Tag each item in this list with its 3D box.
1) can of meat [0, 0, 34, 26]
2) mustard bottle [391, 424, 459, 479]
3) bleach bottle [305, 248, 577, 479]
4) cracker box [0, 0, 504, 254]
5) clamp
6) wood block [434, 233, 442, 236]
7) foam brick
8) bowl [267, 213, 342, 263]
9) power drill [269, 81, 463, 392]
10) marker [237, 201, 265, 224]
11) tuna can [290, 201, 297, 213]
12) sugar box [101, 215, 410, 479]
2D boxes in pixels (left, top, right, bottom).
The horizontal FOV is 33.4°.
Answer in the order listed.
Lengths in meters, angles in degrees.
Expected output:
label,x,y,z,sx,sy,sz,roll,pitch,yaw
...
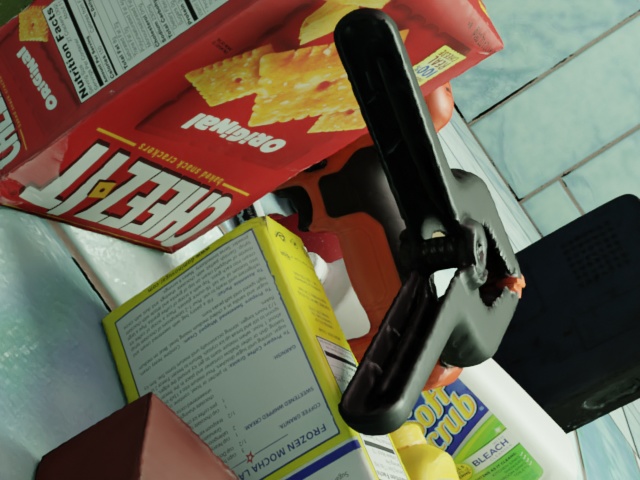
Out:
label,x,y,z,sx,sy,sz,roll,pitch,yaw
can of meat,-0.151,-0.131,0.548,0.102,0.057,0.084,56,16,-3
mustard bottle,0.070,0.179,0.600,0.096,0.058,0.192,32,28,-61
bleach bottle,0.058,0.096,0.696,0.250,0.103,0.068,43,20,-25
cracker box,-0.038,-0.081,0.494,0.072,0.214,0.164,64,17,20
clamp,0.053,-0.003,0.479,0.209,0.036,0.164,10,76,-66
wood block,0.047,-0.071,0.996,0.206,0.090,0.091,51,17,-21
foam brick,-0.056,0.103,0.367,0.078,0.053,0.051,50,16,-23
bowl,0.027,0.035,0.775,0.162,0.055,0.162,51,15,-20
power drill,-0.004,0.001,0.594,0.057,0.185,0.187,5,73,-71
marker,-0.043,-0.008,0.710,0.020,0.020,0.121,38,24,-51
tuna can,0.018,-0.045,0.851,0.033,0.086,0.086,42,21,-39
sugar box,-0.021,0.086,0.436,0.048,0.093,0.176,29,31,-57
